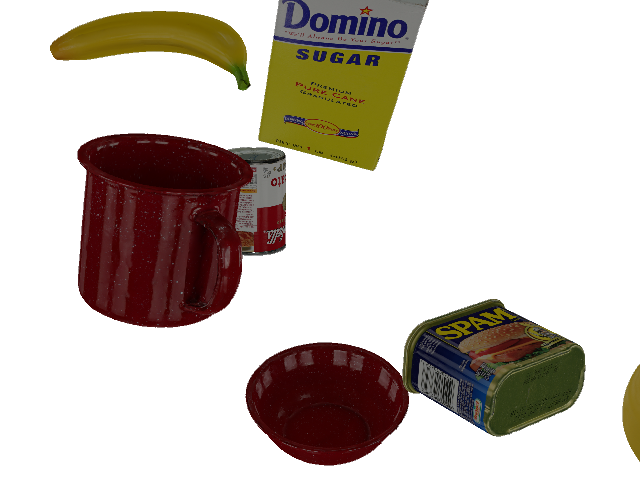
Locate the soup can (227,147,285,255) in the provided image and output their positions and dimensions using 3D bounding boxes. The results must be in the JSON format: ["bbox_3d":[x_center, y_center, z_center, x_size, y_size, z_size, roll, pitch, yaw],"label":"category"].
[{"bbox_3d":[-0.070,-0.043,1.126,0.068,0.102,0.068,1,17,0],"label":"soup can"}]

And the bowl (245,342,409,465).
[{"bbox_3d":[0.007,0.172,1.066,0.162,0.055,0.162,0,33,0],"label":"bowl"}]

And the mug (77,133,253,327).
[{"bbox_3d":[-0.080,-0.001,0.572,0.093,0.081,0.117,-10,29,-42],"label":"mug"}]

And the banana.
[{"bbox_3d":[-0.147,-0.181,0.967,0.198,0.037,0.069,10,46,16],"label":"banana"}]

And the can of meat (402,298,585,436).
[{"bbox_3d":[0.123,0.089,0.751,0.101,0.057,0.084,-14,27,-35],"label":"can of meat"}]

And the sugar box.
[{"bbox_3d":[0.013,-0.123,0.725,0.093,0.048,0.176,14,-30,1],"label":"sugar box"}]

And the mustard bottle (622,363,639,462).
[{"bbox_3d":[0.212,0.104,0.559,0.096,0.058,0.191,-2,37,2],"label":"mustard bottle"}]
